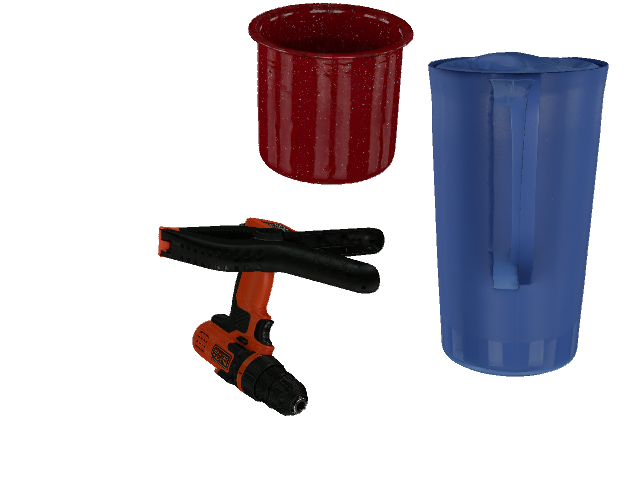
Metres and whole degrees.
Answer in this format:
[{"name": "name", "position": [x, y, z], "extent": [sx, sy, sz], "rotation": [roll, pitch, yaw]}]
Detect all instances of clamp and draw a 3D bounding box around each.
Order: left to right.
[{"name": "clamp", "position": [-0.041, 0.011, 0.945], "extent": [0.210, 0.036, 0.164], "rotation": [3, 12, -3]}]

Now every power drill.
[{"name": "power drill", "position": [-0.057, 0.081, 1.187], "extent": [0.185, 0.188, 0.057], "rotation": [28, 11, 41]}]

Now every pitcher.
[{"name": "pitcher", "position": [0.147, -0.020, 0.821], "extent": [0.149, 0.243, 0.145], "rotation": [-11, 17, -32]}]

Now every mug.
[{"name": "mug", "position": [0.009, -0.090, 0.628], "extent": [0.093, 0.081, 0.117], "rotation": [12, 31, 17]}]
